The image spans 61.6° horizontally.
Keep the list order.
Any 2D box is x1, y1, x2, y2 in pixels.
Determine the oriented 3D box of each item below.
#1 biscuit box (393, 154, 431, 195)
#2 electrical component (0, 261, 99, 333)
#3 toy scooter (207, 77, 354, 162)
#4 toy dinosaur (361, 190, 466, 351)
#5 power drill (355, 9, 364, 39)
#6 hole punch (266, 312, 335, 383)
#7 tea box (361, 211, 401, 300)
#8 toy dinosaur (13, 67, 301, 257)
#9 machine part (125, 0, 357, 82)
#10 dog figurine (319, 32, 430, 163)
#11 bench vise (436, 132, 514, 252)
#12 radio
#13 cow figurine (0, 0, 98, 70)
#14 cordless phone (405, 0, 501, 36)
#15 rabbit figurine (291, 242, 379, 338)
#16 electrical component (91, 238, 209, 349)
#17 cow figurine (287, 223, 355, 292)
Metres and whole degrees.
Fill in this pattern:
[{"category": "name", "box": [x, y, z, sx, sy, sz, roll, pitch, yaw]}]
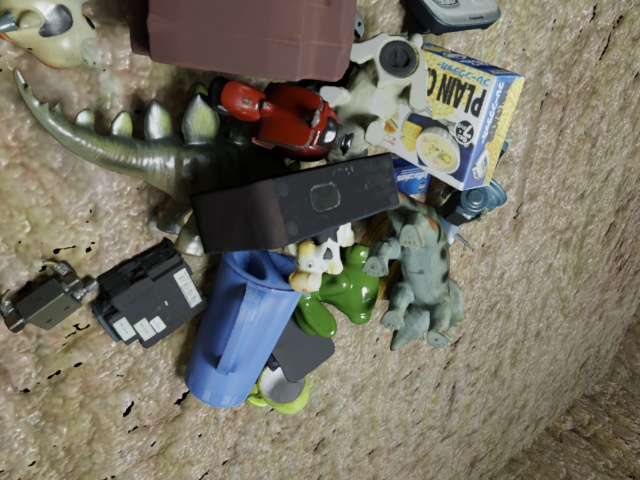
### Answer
[{"category": "biscuit box", "box": [0.101, -0.104, 0.901, 0.202, 0.059, 0.062, -14, 127, -37]}, {"category": "electrical component", "box": [-0.327, 0.068, 0.643, 0.102, 0.045, 0.078, -40, 167, -9]}, {"category": "toy scooter", "box": [-0.022, -0.128, 0.590, 0.183, 0.135, 0.075, 12, 96, -52]}, {"category": "toy dinosaur", "box": [0.155, 0.026, 0.859, 0.192, 0.131, 0.404, -58, 143, -54]}, {"category": "power drill", "box": [0.088, -0.343, 0.630, 0.232, 0.086, 0.207, 38, 109, -13]}, {"category": "hole punch", "box": [-0.052, 0.175, 0.959, 0.142, 0.092, 0.115, -30, 102, -22]}, {"category": "tea box", "box": [0.132, 0.017, 0.993, 0.068, 0.098, 0.169, 11, 109, -47]}, {"category": "toy dinosaur", "box": [-0.138, -0.086, 0.664, 0.471, 0.105, 0.198, 0, 112, -54]}, {"category": "machine part", "box": [-0.067, -0.217, 0.526, 0.201, 0.202, 0.087, -73, 170, -65]}, {"category": "dog figurine", "box": [0.068, -0.186, 0.749, 0.172, 0.121, 0.190, -38, 179, -6]}, {"category": "bench vise", "box": [0.289, -0.097, 1.018, 0.240, 0.129, 0.223, -56, 166, -9]}, {"category": "radio", "box": [-0.019, -0.047, 0.623, 0.229, 0.131, 0.073, -21, 102, -43]}, {"category": "cow figurine", "box": [-0.232, -0.245, 0.465, 0.127, 0.086, 0.194, -19, 133, -41]}, {"category": "cordless phone", "box": [0.185, -0.390, 0.765, 0.146, 0.089, 0.184, -20, 112, -32]}, {"category": "rabbit figurine", "box": [0.001, 0.082, 0.905, 0.170, 0.121, 0.159, 6, 81, -19]}, {"category": "electrical component", "box": [-0.232, 0.079, 0.726, 0.134, 0.058, 0.114, -33, 135, -21]}, {"category": "cow figurine", "box": [0.000, -0.002, 0.770, 0.167, 0.068, 0.098, -61, 151, -54]}]
